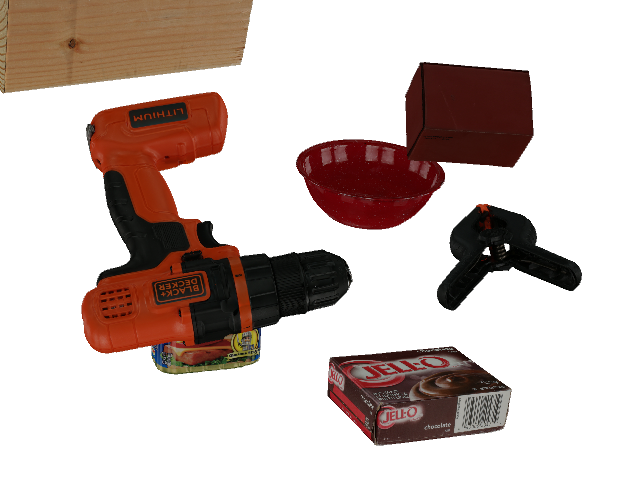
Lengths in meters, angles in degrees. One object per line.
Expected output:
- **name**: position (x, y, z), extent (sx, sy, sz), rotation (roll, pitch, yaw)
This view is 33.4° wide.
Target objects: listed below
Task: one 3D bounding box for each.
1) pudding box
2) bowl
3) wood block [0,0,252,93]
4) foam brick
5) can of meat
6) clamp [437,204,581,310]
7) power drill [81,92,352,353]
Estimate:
- **pudding box**: position (0.073, 0.115, 0.809), extent (0.113, 0.039, 0.090), rotation (-1, 17, -23)
- **bowl**: position (0.052, -0.056, 1.162), extent (0.162, 0.055, 0.162), rotation (4, 27, -2)
- **wood block**: position (-0.165, -0.188, 0.849), extent (0.205, 0.091, 0.090), rotation (-13, 45, -33)
- **foam brick**: position (0.102, -0.086, 0.735), extent (0.078, 0.051, 0.053), rotation (4, -21, -7)
- **can of meat**: position (-0.102, 0.069, 0.957), extent (0.102, 0.084, 0.057), rotation (-3, 19, -20)
- **clamp**: position (0.168, 0.010, 0.955), extent (0.120, 0.039, 0.171), rotation (-1, 28, 10)
- **power drill**: position (-0.085, -0.017, 0.758), extent (0.184, 0.188, 0.057), rotation (-10, -32, -11)
